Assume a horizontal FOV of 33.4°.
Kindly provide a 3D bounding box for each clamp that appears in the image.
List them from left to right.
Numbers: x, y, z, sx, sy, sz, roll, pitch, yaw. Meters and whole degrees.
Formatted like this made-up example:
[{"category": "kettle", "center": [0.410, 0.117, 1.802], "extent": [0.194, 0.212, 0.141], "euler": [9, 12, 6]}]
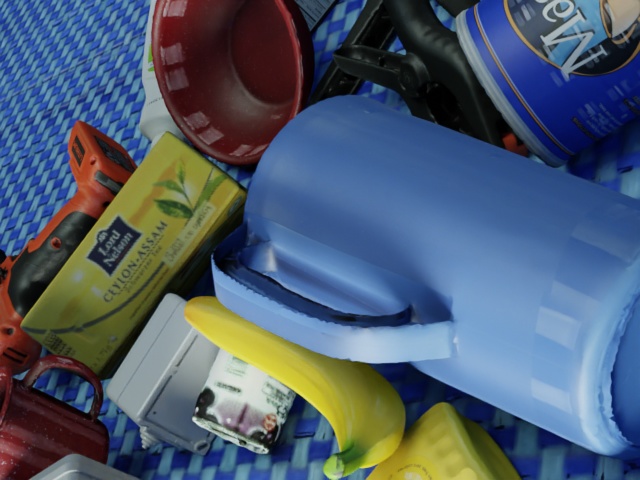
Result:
[{"category": "clamp", "center": [0.074, -0.188, 0.768], "extent": [0.165, 0.036, 0.210], "euler": [-9, 59, 41]}, {"category": "clamp", "center": [0.066, -0.115, 0.658], "extent": [0.039, 0.120, 0.172], "euler": [-31, 56, -22]}]

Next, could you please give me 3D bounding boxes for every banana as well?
[{"category": "banana", "center": [-0.008, 0.071, 0.574], "extent": [0.198, 0.069, 0.037], "euler": [32, 103, 57]}]

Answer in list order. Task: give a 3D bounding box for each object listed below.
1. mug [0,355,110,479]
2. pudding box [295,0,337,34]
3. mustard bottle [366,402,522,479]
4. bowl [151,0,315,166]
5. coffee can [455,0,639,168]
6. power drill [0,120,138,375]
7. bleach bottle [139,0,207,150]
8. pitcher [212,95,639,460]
[{"category": "mug", "center": [-0.186, 0.130, 0.695], "extent": [0.117, 0.081, 0.093], "euler": [-59, 27, -2]}, {"category": "pudding box", "center": [-0.011, -0.233, 0.850], "extent": [0.113, 0.090, 0.039], "euler": [-50, 39, 3]}, {"category": "mustard bottle", "center": [0.019, 0.174, 0.525], "extent": [0.192, 0.058, 0.096], "euler": [-45, 35, 11]}, {"category": "bowl", "center": [-0.057, -0.141, 0.815], "extent": [0.162, 0.055, 0.162], "euler": [17, 118, 37]}, {"category": "coffee can", "center": [0.159, -0.118, 0.570], "extent": [0.140, 0.102, 0.103], "euler": [-33, 42, 24]}, {"category": "power drill", "center": [-0.223, -0.002, 0.868], "extent": [0.188, 0.057, 0.185], "euler": [-54, 36, 7]}, {"category": "bleach bottle", "center": [-0.117, -0.169, 0.936], "extent": [0.103, 0.068, 0.250], "euler": [-19, 51, 39]}, {"category": "pitcher", "center": [0.069, 0.017, 0.533], "extent": [0.243, 0.144, 0.149], "euler": [25, 82, 49]}]
